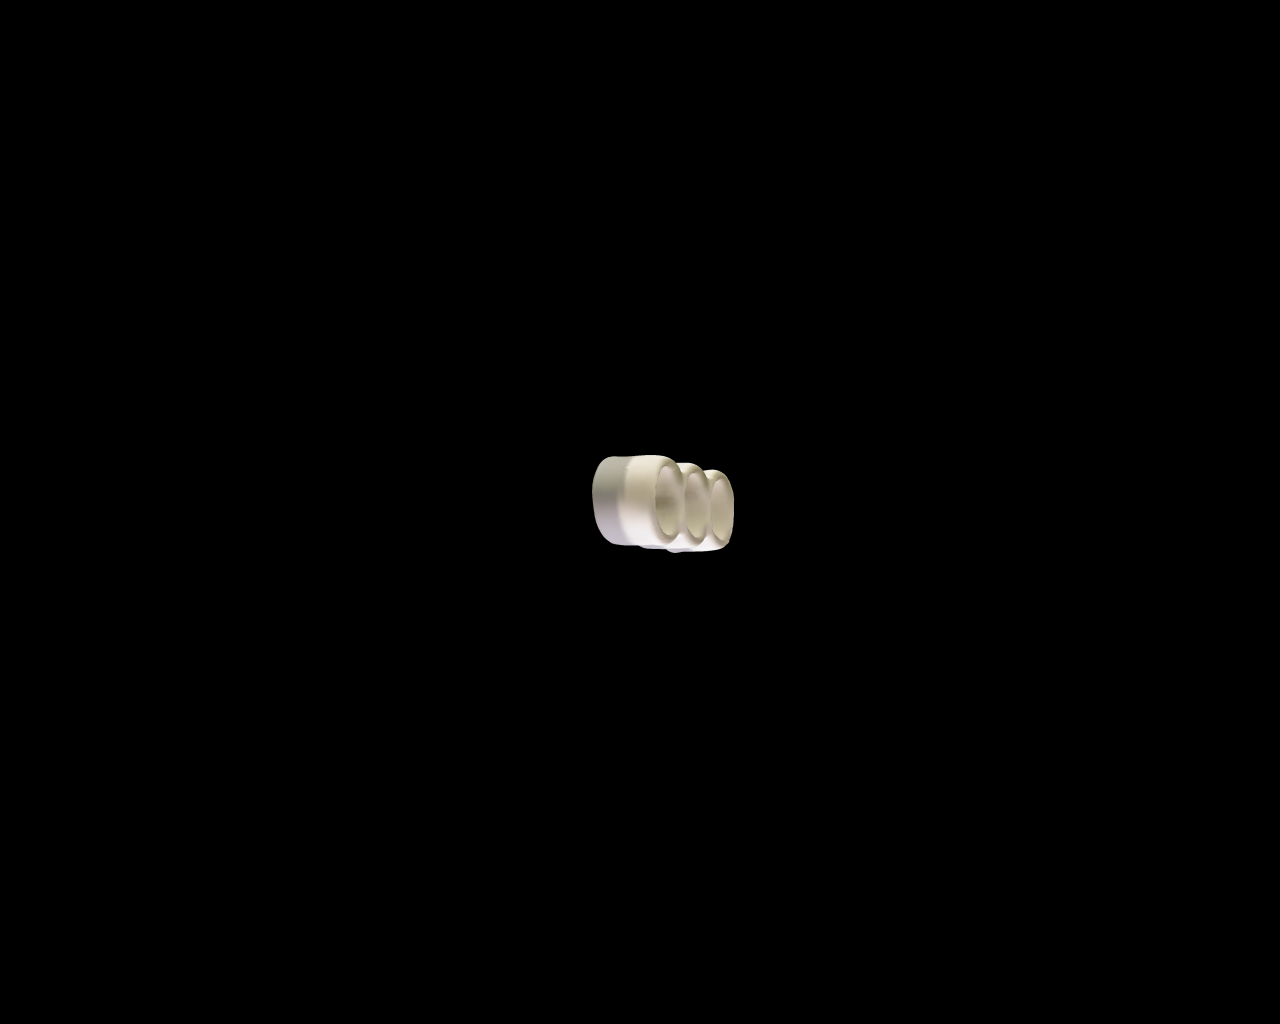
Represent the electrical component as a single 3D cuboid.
[{"bbox_3d":[0.001,-0.003,0.650,0.074,0.052,0.138,-2,-5,24],"label":"electrical component"}]
